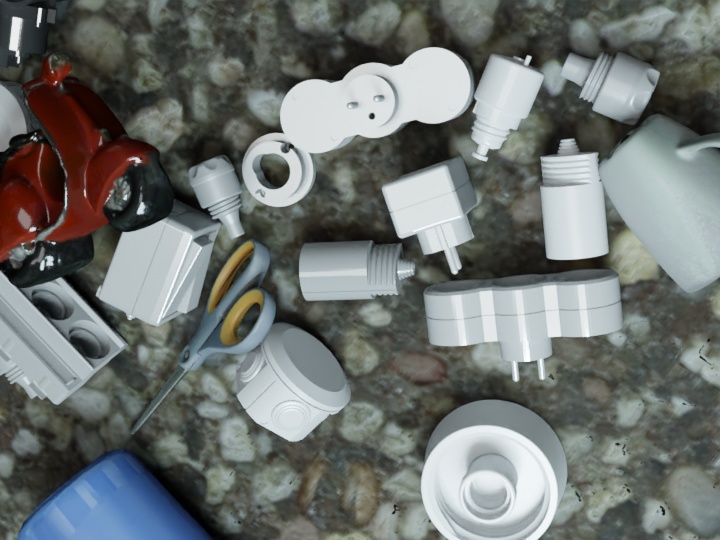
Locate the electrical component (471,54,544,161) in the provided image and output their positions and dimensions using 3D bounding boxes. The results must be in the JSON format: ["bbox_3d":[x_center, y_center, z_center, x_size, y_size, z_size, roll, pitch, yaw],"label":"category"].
[{"bbox_3d":[0.098,-0.114,0.751,0.040,0.040,0.078,24,104,8],"label":"electrical component"}]

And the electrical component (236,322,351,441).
[{"bbox_3d":[-0.050,0.083,0.800,0.080,0.080,0.051,46,111,2],"label":"electrical component"}]

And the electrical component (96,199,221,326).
[{"bbox_3d":[-0.151,-0.001,0.815,0.061,0.062,0.096,25,104,7],"label":"electrical component"}]

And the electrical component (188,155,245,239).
[{"bbox_3d":[-0.104,-0.054,0.810,0.035,0.035,0.061,-21,97,15],"label":"electrical component"}]

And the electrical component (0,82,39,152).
[{"bbox_3d":[-0.284,-0.109,0.831,0.080,0.051,0.080,2,100,12],"label":"electrical component"}]

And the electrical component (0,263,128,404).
[{"bbox_3d":[-0.253,0.040,0.838,0.121,0.078,0.063,47,122,-1],"label":"electrical component"}]

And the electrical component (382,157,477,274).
[{"bbox_3d":[0.056,-0.034,0.752,0.047,0.083,0.075,-18,95,15],"label":"electrical component"}]

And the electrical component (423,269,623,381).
[{"bbox_3d":[0.117,0.044,0.768,0.138,0.052,0.073,-5,99,13],"label":"electrical component"}]

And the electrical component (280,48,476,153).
[{"bbox_3d":[0.009,-0.118,0.753,0.138,0.074,0.052,-13,97,14],"label":"electrical component"}]

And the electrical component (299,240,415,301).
[{"bbox_3d":[0.000,0.000,0.792,0.081,0.043,0.043,-2,99,13],"label":"electrical component"}]

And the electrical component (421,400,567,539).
[{"bbox_3d":[0.096,0.155,0.789,0.108,0.060,0.108,2,100,12],"label":"electrical component"}]

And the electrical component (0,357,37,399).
[{"bbox_3d":[-0.278,0.076,0.872,0.035,0.035,0.061,-30,95,16],"label":"electrical component"}]

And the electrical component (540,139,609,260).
[{"bbox_3d":[0.148,-0.051,0.750,0.043,0.043,0.081,-5,99,13],"label":"electrical component"}]

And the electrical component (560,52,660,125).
[{"bbox_3d":[0.168,-0.128,0.732,0.062,0.043,0.043,25,104,8],"label":"electrical component"}]
